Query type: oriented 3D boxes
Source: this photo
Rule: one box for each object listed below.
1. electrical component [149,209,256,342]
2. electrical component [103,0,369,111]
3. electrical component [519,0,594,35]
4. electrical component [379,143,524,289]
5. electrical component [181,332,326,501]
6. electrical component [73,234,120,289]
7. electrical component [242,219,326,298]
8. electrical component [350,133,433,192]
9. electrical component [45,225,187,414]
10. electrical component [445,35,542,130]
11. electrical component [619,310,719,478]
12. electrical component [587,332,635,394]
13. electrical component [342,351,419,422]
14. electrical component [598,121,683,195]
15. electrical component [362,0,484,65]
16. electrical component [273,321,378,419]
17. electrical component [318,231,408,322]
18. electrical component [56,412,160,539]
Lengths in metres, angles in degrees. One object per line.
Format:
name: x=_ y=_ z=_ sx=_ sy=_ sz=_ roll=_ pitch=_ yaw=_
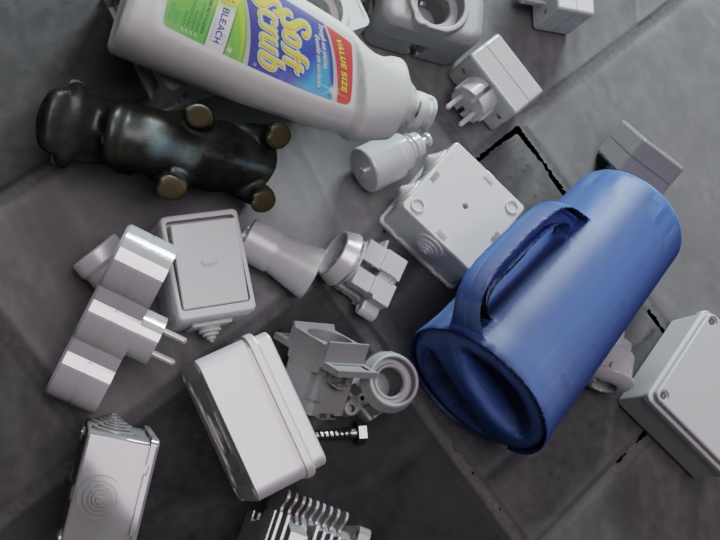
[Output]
electrical component: x=-0.119 y=0.006 z=0.815 sx=0.062 sy=0.061 sz=0.096 roll=-9 pitch=81 yaw=-23
electrical component: x=-0.097 y=-0.212 z=0.875 sx=0.186 sy=0.060 sz=0.105 roll=-24 pitch=88 yaw=-25
electrical component: x=0.172 y=-0.264 z=1.003 sx=0.077 sy=0.047 sz=0.065 roll=5 pitch=76 yaw=-21
electrical component: x=0.080 y=-0.048 z=0.917 sx=0.100 sy=0.048 sz=0.099 roll=43 pitch=65 yaw=-6
electrical component: x=-0.080 y=0.109 z=0.798 sx=0.057 sy=0.078 sz=0.113 roll=-24 pitch=88 yaw=-22
electrical component: x=-0.184 y=0.003 z=0.802 sx=0.040 sy=0.040 sz=0.046 roll=-43 pitch=101 yaw=-24
electrical component: x=-0.065 y=-0.012 z=0.853 sx=0.065 sy=0.044 sz=0.044 roll=29 pitch=69 yaw=-8
electrical component: x=0.028 y=-0.096 z=0.909 sx=0.078 sy=0.040 sz=0.040 roll=-29 pitch=89 yaw=-25
electrical component: x=-0.161 y=0.043 z=0.767 sx=0.074 sy=0.052 sz=0.138 roll=27 pitch=103 yaw=-12
electrical component: x=0.107 y=-0.156 z=0.951 sx=0.077 sy=0.047 sz=0.065 roll=-40 pitch=94 yaw=-24
electrical component: x=0.307 y=0.112 z=0.965 sx=0.109 sy=0.056 sz=0.108 roll=44 pitch=66 yaw=-7
electrical component: x=0.220 y=0.075 z=0.946 sx=0.048 sy=0.048 sz=0.062 roll=25 pitch=63 yaw=-15
electrical component: x=0.017 y=0.091 z=0.853 sx=0.066 sy=0.055 sz=0.048 roll=-41 pitch=94 yaw=-25
electrical component: x=0.242 y=-0.086 z=0.981 sx=0.047 sy=0.083 sz=0.075 roll=34 pitch=106 yaw=-11
electrical component: x=0.057 y=-0.222 z=0.940 sx=0.095 sy=0.059 sz=0.053 roll=11 pitch=74 yaw=-20
electrical component: x=-0.030 y=0.077 z=0.828 sx=0.042 sy=0.081 sz=0.063 roll=7 pitch=103 yaw=-43
electrical component: x=0.000 y=0.000 z=0.874 sx=0.055 sy=0.048 sz=0.066 roll=33 pitch=68 yaw=-20
electrical component: x=-0.175 y=0.150 z=0.738 sx=0.048 sy=0.100 sz=0.099 roll=14 pitch=85 yaw=-14
